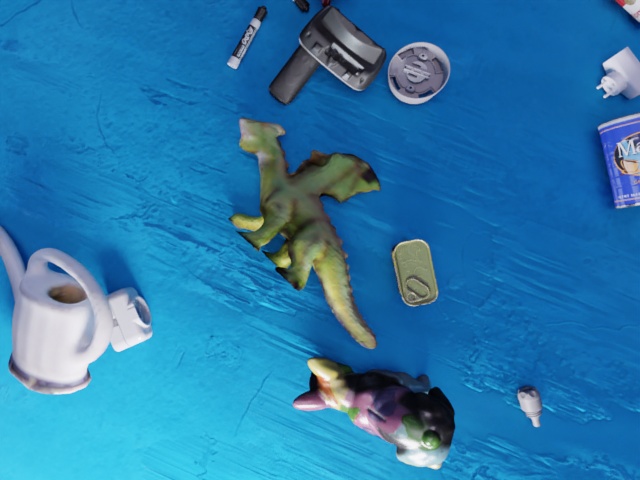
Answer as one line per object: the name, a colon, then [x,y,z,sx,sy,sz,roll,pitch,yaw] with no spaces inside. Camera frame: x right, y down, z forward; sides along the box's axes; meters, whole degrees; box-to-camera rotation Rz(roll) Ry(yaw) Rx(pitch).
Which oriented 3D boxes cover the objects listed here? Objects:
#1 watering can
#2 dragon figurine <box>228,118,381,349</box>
watering can: [-0.462,0.112,0.853,0.350,0.104,0.222,22,105,28]
dragon figurine: [0.003,-0.043,0.851,0.411,0.121,0.244,42,82,3]
